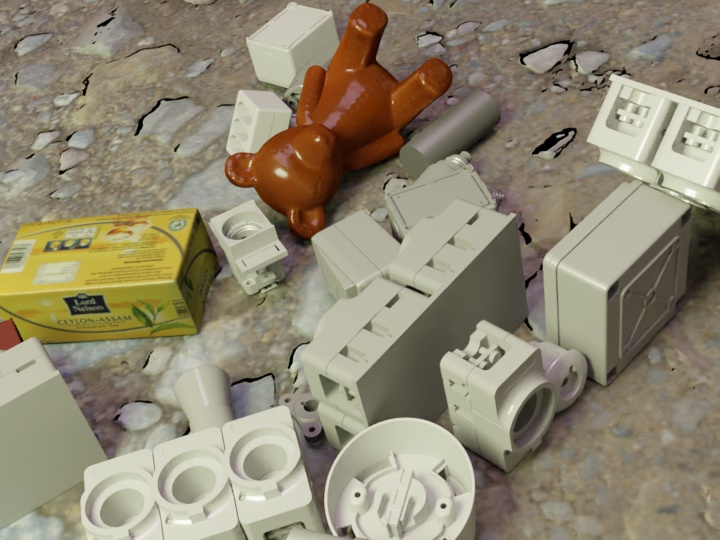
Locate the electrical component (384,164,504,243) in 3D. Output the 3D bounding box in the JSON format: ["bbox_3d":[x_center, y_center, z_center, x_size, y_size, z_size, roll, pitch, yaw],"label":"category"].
[{"bbox_3d":[0.077,-0.040,0.905,0.096,0.061,0.061,-19,42,-5],"label":"electrical component"}]

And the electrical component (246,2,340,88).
[{"bbox_3d":[-0.066,-0.243,1.166,0.062,0.061,0.096,21,53,33],"label":"electrical component"}]

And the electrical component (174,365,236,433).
[{"bbox_3d":[-0.113,0.110,0.811,0.044,0.044,0.065,-20,47,-6],"label":"electrical component"}]

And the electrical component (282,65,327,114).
[{"bbox_3d":[-0.048,-0.175,1.094,0.055,0.055,0.047,-2,39,14],"label":"electrical component"}]

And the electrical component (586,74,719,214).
[{"bbox_3d":[0.263,-0.082,0.821,0.105,0.186,0.060,29,100,37],"label":"electrical component"}]

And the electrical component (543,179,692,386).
[{"bbox_3d":[0.189,0.009,0.786,0.056,0.108,0.109,30,58,35],"label":"electrical component"}]

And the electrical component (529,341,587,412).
[{"bbox_3d":[0.130,0.072,0.783,0.048,0.048,0.062,-36,39,-23],"label":"electrical component"}]

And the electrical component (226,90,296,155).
[{"bbox_3d":[-0.083,-0.136,1.059,0.077,0.065,0.047,-2,33,-32],"label":"electrical component"}]

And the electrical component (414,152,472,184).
[{"bbox_3d":[0.076,-0.079,0.963,0.040,0.040,0.078,18,51,31],"label":"electrical component"}]

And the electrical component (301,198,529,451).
[{"bbox_3d":[0.043,0.044,0.790,0.060,0.105,0.186,23,54,35],"label":"electrical component"}]

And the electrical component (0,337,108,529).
[{"bbox_3d":[-0.293,0.140,0.780,0.186,0.105,0.060,-30,44,-17],"label":"electrical component"}]

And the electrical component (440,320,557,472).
[{"bbox_3d":[0.097,0.089,0.738,0.056,0.089,0.050,28,57,37],"label":"electrical component"}]

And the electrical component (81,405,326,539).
[{"bbox_3d":[-0.108,0.160,0.738,0.150,0.061,0.089,-17,42,-3],"label":"electrical component"}]

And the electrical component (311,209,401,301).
[{"bbox_3d":[0.000,0.000,0.883,0.061,0.061,0.096,-29,44,-16],"label":"electrical component"}]

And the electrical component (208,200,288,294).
[{"bbox_3d":[-0.094,-0.018,0.927,0.042,0.063,0.081,-25,43,-14],"label":"electrical component"}]

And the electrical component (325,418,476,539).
[{"bbox_3d":[0.028,0.155,0.704,0.099,0.064,0.099,-8,42,7],"label":"electrical component"}]

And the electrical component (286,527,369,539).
[{"bbox_3d":[-0.014,0.212,0.619,0.057,0.078,0.113,6,71,25],"label":"electrical component"}]
